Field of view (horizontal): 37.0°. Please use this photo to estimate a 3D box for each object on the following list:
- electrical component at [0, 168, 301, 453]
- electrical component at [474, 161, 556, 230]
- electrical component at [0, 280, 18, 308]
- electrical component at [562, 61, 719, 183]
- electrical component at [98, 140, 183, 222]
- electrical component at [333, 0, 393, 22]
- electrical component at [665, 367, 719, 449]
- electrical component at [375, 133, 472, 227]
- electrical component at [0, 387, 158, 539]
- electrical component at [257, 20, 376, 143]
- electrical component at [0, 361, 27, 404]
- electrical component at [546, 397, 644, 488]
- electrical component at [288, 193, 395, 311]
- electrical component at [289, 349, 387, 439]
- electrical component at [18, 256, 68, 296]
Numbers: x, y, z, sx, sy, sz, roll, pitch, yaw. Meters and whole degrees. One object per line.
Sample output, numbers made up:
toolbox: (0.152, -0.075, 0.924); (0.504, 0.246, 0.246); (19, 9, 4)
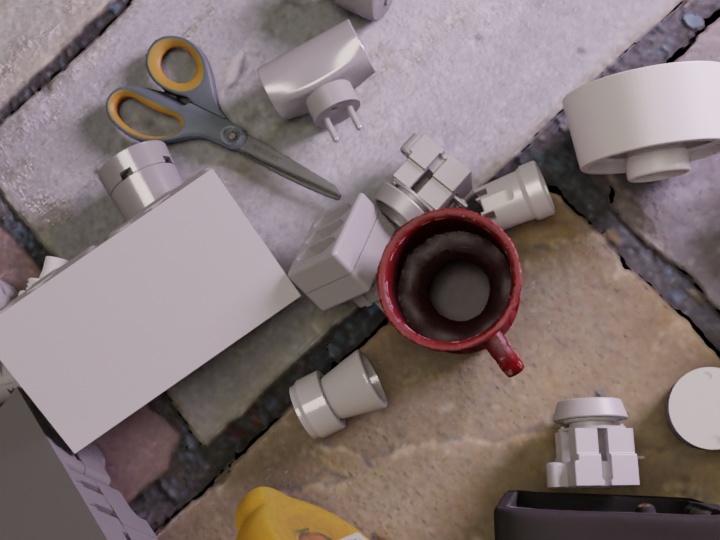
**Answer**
electrical component: (-0.150, 0.024, 0.747); (0.186, 0.060, 0.105); (-35, 103, -3)
electrical component: (0.107, -0.049, 0.746); (0.046, 0.040, 0.040); (-22, 76, 14)
electrical component: (-0.288, 0.029, 0.811); (0.055, 0.047, 0.055); (-2, 79, 11)
electrical component: (0.191, -0.090, 0.702); (0.108, 0.108, 0.060); (-9, 84, 10)
electrical component: (-0.158, -0.061, 0.797); (0.055, 0.055, 0.047); (-31, 79, 5)
electrical component: (-0.009, -0.214, 0.799); (0.078, 0.040, 0.040); (25, 86, 15)
electrical component: (0.260, 0.104, 0.667); (0.138, 0.074, 0.052); (24, 86, 15)
electrical component: (0.044, -0.056, 0.757); (0.066, 0.048, 0.055); (40, 83, 15)
electrical component: (-0.213, 0.178, 0.722); (0.105, 0.060, 0.186); (-51, 42, 0)
electrical component: (-0.025, -0.131, 0.785); (0.077, 0.043, 0.079); (-27, 75, 6)
electrical component: (-0.266, 0.077, 0.800); (0.081, 0.043, 0.043); (-15, 77, 9)
electrical component: (0.151, 0.113, 0.700); (0.066, 0.048, 0.055); (2, 75, -14)
electrical component: (0.000, 0.000, 0.748); (0.047, 0.076, 0.065); (-24, 29, 39)
electrical component: (-0.015, 0.086, 0.744); (0.055, 0.045, 0.045); (-27, 76, 7)
electrical component: (-0.233, 0.021, 0.803); (0.043, 0.043, 0.062); (9, 81, 13)
